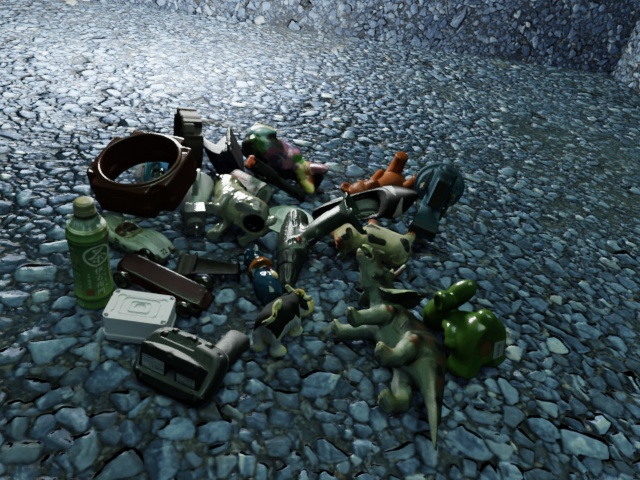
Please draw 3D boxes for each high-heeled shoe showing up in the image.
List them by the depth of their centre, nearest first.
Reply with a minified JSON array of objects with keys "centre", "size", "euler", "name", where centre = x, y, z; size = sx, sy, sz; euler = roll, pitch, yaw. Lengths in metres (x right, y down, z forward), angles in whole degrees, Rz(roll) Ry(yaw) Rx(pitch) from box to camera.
[{"centre":[0.102,-0.086,1.292],"size":[0.145,0.249,0.086],"euler":[3,72,-47],"name":"high-heeled shoe"}]

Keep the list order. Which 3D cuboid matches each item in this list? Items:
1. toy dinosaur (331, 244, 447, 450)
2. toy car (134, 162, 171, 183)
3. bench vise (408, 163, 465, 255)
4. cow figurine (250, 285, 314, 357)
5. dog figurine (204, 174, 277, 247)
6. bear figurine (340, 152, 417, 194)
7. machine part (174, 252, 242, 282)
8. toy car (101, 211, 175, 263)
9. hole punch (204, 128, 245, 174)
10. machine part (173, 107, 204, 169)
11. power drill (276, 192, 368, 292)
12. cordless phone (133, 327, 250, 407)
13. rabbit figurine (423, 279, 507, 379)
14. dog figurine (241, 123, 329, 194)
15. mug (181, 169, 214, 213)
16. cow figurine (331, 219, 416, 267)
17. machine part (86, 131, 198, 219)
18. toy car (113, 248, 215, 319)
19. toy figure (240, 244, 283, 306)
[{"centre":[0.155,0.188,0.977],"size":[0.192,0.131,0.405],"euler":[-10,45,-26],"name":"toy dinosaur"},{"centre":[-0.407,-0.158,1.341],"size":[0.103,0.109,0.162],"euler":[-9,45,10],"name":"toy car"},{"centre":[0.286,-0.105,1.334],"size":[0.129,0.223,0.241],"euler":[12,34,11],"name":"bench vise"},{"centre":[-0.064,0.133,1.005],"size":[0.068,0.098,0.167],"euler":[17,35,20],"name":"cow figurine"},{"centre":[-0.178,-0.090,1.261],"size":[0.172,0.121,0.191],"euler":[13,37,-4],"name":"dog figurine"},{"centre":[0.164,-0.148,1.444],"size":[0.196,0.132,0.120],"euler":[-13,63,-40],"name":"bear figurine"},{"centre":[-0.232,0.059,1.119],"size":[0.139,0.039,0.084],"euler":[7,29,-3],"name":"machine part"},{"centre":[-0.402,-0.005,1.147],"size":[0.202,0.056,0.073],"euler":[24,37,20],"name":"toy car"},{"centre":[-0.259,-0.220,1.440],"size":[0.092,0.142,0.116],"euler":[-17,47,1],"name":"hole punch"},{"centre":[-0.354,-0.268,1.442],"size":[0.056,0.179,0.179],"euler":[-4,37,-24],"name":"machine part"},{"centre":[-0.002,-0.004,1.168],"size":[0.207,0.086,0.232],"euler":[-32,33,18],"name":"power drill"},{"centre":[-0.211,0.187,0.923],"size":[0.147,0.088,0.184],"euler":[20,24,14],"name":"cordless phone"},{"centre":[0.256,0.159,1.029],"size":[0.121,0.158,0.170],"euler":[-22,30,-25],"name":"rabbit figurine"},{"centre":[-0.086,-0.210,1.443],"size":[0.219,0.108,0.191],"euler":[31,-4,29],"name":"dog figurine"},{"centre":[-0.296,-0.108,1.289],"size":[0.081,0.109,0.107],"euler":[9,47,-16],"name":"mug"},{"centre":[0.116,0.008,1.249],"size":[0.195,0.085,0.127],"euler":[20,29,12],"name":"cow figurine"},{"centre":[-0.394,-0.151,1.198],"size":[0.201,0.087,0.201],"euler":[11,47,11],"name":"machine part"},{"centre":[-0.301,0.086,1.043],"size":[0.202,0.053,0.089],"euler":[25,41,7],"name":"toy car"},{"centre":[-0.120,0.074,1.106],"size":[0.064,0.057,0.155],"euler":[-29,44,-2],"name":"toy figure"}]
